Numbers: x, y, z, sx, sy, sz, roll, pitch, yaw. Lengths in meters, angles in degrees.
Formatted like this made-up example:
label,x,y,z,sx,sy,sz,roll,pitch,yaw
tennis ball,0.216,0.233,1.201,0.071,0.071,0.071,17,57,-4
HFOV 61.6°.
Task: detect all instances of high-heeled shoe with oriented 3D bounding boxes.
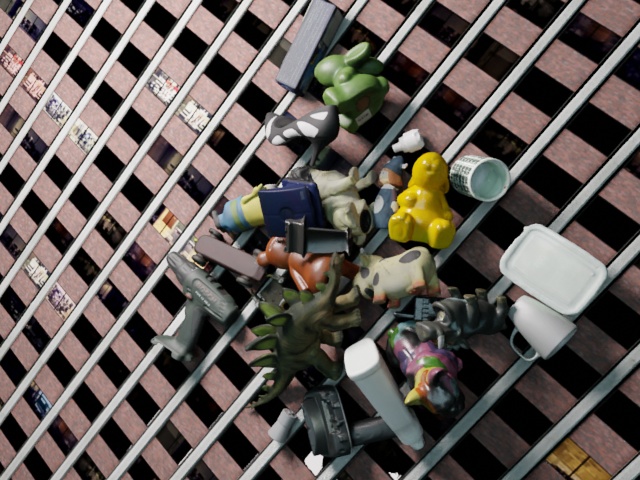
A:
label,x,y,z,sx,sy,sz,roll,pitch,yaw
high-heeled shoe,-0.046,-0.259,1.132,0.249,0.086,0.145,47,132,37

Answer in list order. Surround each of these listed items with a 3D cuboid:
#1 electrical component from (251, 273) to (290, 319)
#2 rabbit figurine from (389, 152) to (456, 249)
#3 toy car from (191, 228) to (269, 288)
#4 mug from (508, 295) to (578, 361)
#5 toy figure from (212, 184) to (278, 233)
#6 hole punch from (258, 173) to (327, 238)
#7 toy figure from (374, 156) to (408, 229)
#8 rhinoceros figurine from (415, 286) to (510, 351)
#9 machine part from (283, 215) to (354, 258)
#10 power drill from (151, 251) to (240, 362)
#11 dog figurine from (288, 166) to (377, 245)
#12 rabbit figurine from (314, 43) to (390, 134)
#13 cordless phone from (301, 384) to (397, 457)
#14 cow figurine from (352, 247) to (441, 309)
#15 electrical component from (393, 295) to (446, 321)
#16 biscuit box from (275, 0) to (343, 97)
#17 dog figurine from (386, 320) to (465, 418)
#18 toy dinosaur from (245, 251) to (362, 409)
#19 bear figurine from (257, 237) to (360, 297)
label,x,y,z,sx,sy,sz,roll,pitch,yaw
electrical component,-0.105,0.121,1.199,0.102,0.045,0.078,-39,73,15
rabbit figurine,0.211,-0.087,1.031,0.122,0.162,0.173,10,116,16
toy car,-0.204,0.043,1.231,0.202,0.053,0.089,22,70,24
mug,0.395,0.162,0.990,0.109,0.080,0.107,-51,58,17
toy figure,-0.152,-0.063,1.211,0.180,0.082,0.089,-23,90,14
hole punch,-0.057,-0.063,1.103,0.116,0.092,0.142,11,119,44
toy figure,0.145,-0.098,1.106,0.064,0.057,0.154,7,91,40
rhinoceros figurine,0.258,0.144,0.979,0.073,0.190,0.112,24,114,58
machine part,-0.002,-0.003,1.064,0.139,0.039,0.084,6,105,3
power drill,-0.312,0.165,1.265,0.232,0.086,0.207,31,90,17
dog figurine,0.015,-0.076,1.147,0.191,0.121,0.172,-1,80,34
rabbit figurine,0.056,-0.341,1.132,0.159,0.121,0.170,-42,59,10
cordless phone,0.063,0.364,1.112,0.184,0.088,0.146,-16,80,8
cow figurine,0.139,0.066,1.052,0.195,0.085,0.127,-25,52,43
electrical component,0.209,0.134,1.063,0.119,0.075,0.047,5,89,24
biscuit box,-0.025,-0.424,1.194,0.063,0.059,0.202,30,97,18
dog figurine,0.188,0.235,0.988,0.108,0.219,0.192,-46,73,9
toy dinosaur,-0.045,0.209,1.097,0.199,0.105,0.470,13,122,-9
bear figurine,-0.030,0.055,1.150,0.196,0.131,0.120,22,76,42
